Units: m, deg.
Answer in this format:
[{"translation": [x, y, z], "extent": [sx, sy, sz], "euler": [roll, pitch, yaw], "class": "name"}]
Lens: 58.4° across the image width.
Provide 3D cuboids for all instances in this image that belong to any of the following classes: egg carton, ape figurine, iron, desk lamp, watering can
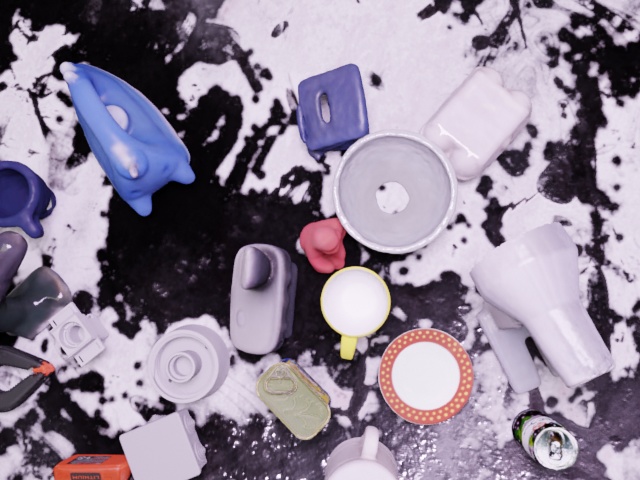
[{"translation": [0.215, -0.160, 0.790], "extent": [0.107, 0.069, 0.150], "euler": [41, 89, 6], "class": "egg carton"}, {"translation": [0.007, 0.003, 0.779], "extent": [0.076, 0.092, 0.078], "euler": [36, 88, 6], "class": "ape figurine"}, {"translation": [-0.290, -0.165, 0.786], "extent": [0.118, 0.141, 0.258], "euler": [-37, 84, 0], "class": "iron"}, {"translation": [0.266, 0.091, 0.695], "extent": [0.118, 0.213, 0.203], "euler": [-26, 84, 1], "class": "desk lamp"}, {"translation": [0.053, 0.323, 0.699], "extent": [0.101, 0.194, 0.173], "euler": [-13, 85, 3], "class": "watering can"}]

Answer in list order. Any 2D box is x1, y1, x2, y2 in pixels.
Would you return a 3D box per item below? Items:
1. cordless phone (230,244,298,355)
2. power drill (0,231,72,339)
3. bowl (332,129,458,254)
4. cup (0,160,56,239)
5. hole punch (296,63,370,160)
[{"translation": [-0.085, 0.075, 0.732], "extent": [0.094, 0.185, 0.148], "euler": [0, 85, 4], "class": "cordless phone"}, {"translation": [-0.419, 0.080, 0.740], "extent": [0.229, 0.208, 0.075], "euler": [-45, 84, -1], "class": "power drill"}, {"translation": [0.101, -0.062, 0.787], "extent": [0.167, 0.075, 0.167], "euler": [0, 85, 4], "class": "bowl"}, {"translation": [-0.409, -0.049, 0.807], "extent": [0.091, 0.095, 0.118], "euler": [-37, 84, 0], "class": "cup"}, {"translation": [0.017, -0.176, 0.793], "extent": [0.101, 0.091, 0.109], "euler": [-9, 85, 3], "class": "hole punch"}]
